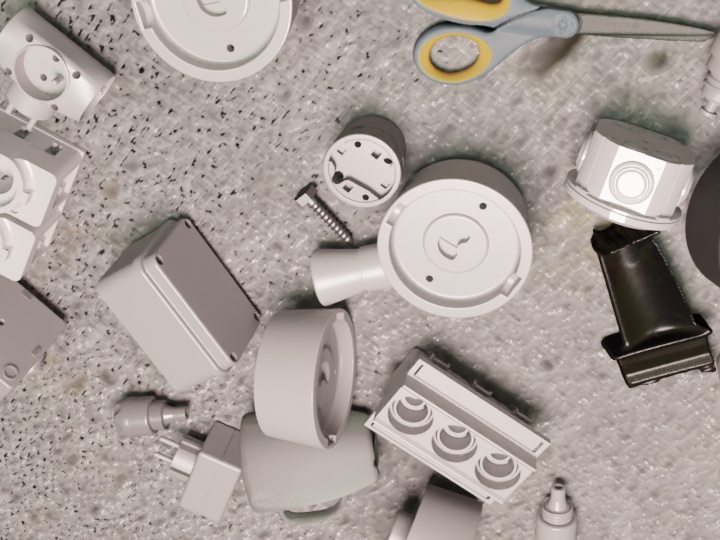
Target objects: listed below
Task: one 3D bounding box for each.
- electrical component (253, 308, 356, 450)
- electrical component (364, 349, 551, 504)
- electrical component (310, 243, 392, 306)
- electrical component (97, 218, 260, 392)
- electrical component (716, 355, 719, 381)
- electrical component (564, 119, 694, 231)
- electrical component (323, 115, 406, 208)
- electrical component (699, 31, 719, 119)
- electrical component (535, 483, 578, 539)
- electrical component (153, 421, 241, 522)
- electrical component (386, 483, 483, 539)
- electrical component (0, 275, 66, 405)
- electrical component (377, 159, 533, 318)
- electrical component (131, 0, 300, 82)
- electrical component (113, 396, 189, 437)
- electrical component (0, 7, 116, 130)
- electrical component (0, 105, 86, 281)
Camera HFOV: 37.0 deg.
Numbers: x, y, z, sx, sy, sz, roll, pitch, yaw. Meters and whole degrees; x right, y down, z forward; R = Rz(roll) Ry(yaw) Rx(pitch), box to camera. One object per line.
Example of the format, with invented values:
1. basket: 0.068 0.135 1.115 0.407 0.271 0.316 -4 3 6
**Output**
1. electrical component: -0.047 0.081 0.828 0.060 0.108 0.108 4 119 16
2. electrical component: 0.077 0.120 0.846 0.121 0.063 0.078 33 119 -7
3. electrical component: 0.000 0.000 0.811 0.065 0.044 0.044 -11 115 12
4. electrical component: -0.137 0.026 0.831 0.057 0.078 0.113 -26 110 26
5. electrical component: 0.311 0.059 0.774 0.076 0.047 0.083 18 120 2
6. electrical component: 0.181 -0.063 0.718 0.080 0.080 0.051 18 115 2
7. electrical component: 0.005 -0.079 0.763 0.055 0.047 0.055 5 119 9
8. electrical component: 0.243 -0.134 0.689 0.040 0.040 0.078 23 120 -1
9. electrical component: 0.163 0.204 0.891 0.035 0.035 0.061 3 116 10
10. electrical component: -0.140 0.166 0.924 0.077 0.047 0.065 24 120 -1
11. electrical component: 0.052 0.229 0.888 0.060 0.108 0.108 24 120 5
12. electrical component: -0.299 0.052 0.867 0.100 0.099 0.048 43 130 -12
13. electrical component: 0.070 -0.027 0.770 0.108 0.060 0.108 5 119 9
14. electrical component: -0.091 -0.186 0.717 0.108 0.060 0.108 5 119 9
15. electrical component: -0.177 0.124 0.917 0.061 0.035 0.035 -5 117 11
16. electrical component: -0.231 -0.136 0.782 0.077 0.044 0.079 38 118 -10
17. electrical component: -0.321 -0.082 0.821 0.186 0.060 0.105 28 120 -4
